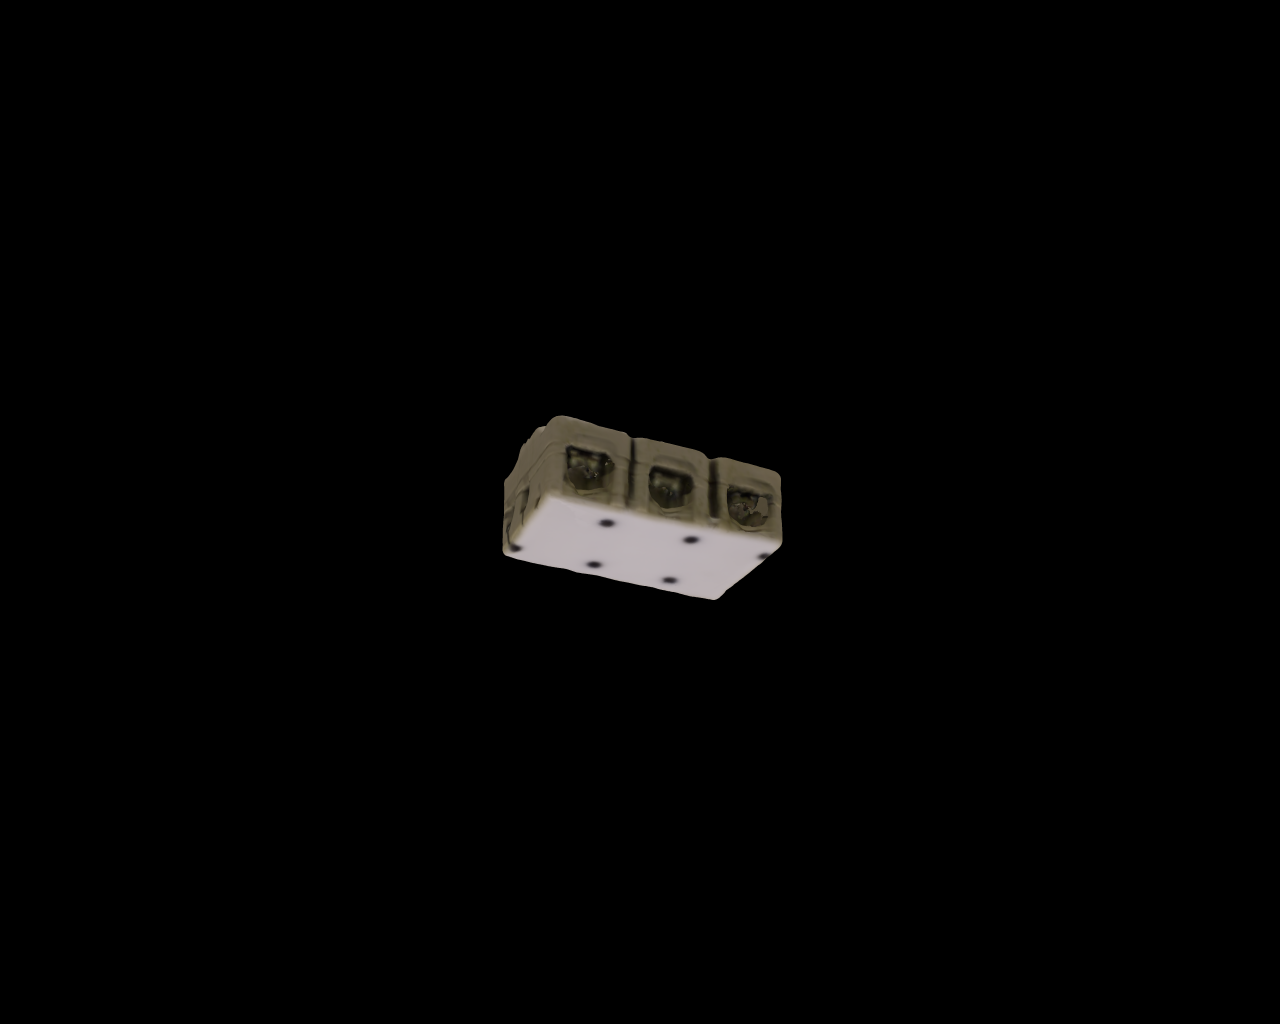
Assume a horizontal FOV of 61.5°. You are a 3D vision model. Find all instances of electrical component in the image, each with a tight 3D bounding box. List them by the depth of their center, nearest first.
[{"bbox_3d":[0.001,-0.003,0.650,0.150,0.062,0.089,13,-32,-22],"label":"electrical component"}]
